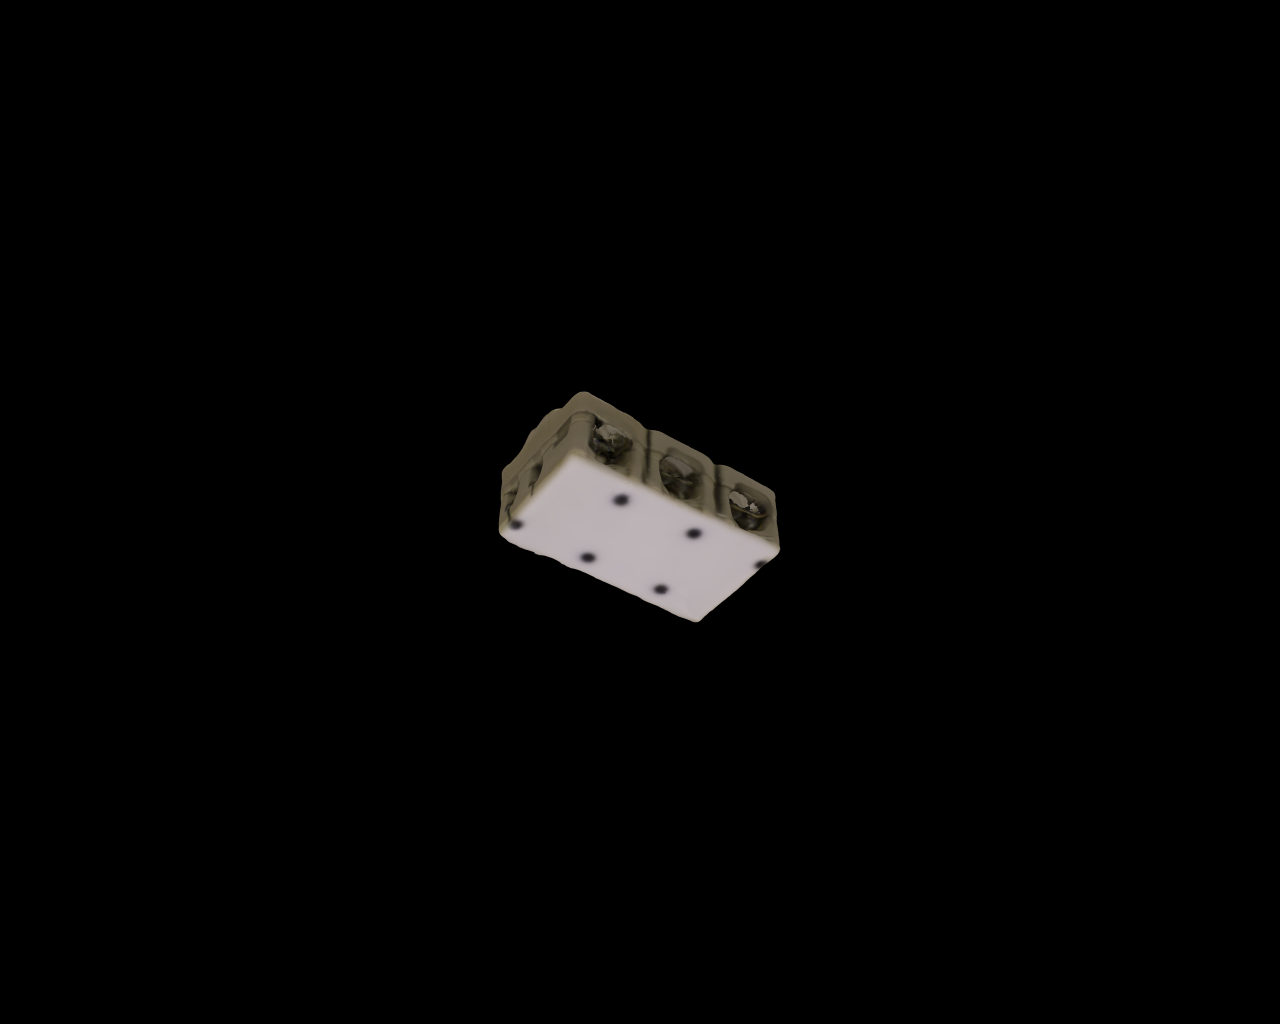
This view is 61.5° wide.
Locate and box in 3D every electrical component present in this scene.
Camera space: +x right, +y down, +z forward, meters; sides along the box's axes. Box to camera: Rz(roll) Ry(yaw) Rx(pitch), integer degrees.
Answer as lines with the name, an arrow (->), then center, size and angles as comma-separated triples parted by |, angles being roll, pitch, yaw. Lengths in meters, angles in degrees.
electrical component -> 0.001, -0.003, 0.650 | 0.150, 0.062, 0.089 | 26, -49, -25
